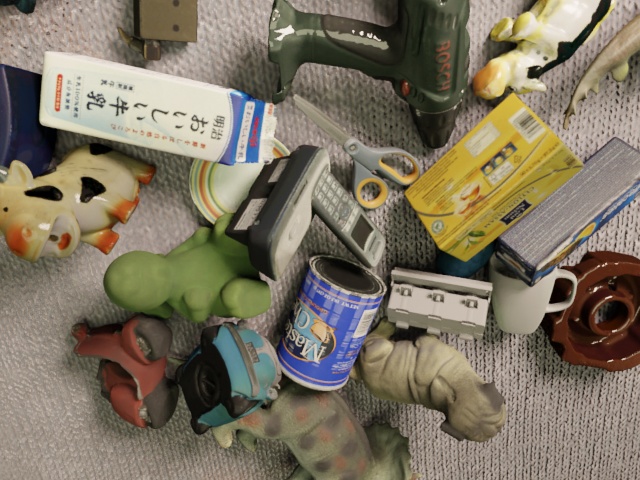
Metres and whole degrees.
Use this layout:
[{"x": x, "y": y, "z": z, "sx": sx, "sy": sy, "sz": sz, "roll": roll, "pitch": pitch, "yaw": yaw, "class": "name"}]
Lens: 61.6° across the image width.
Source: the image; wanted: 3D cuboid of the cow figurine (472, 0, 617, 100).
[{"x": 0.247, "y": -0.220, "z": 0.600, "sx": 0.098, "sy": 0.068, "sz": 0.167, "roll": 26, "pitch": 108, "yaw": -22, "class": "cow figurine"}]

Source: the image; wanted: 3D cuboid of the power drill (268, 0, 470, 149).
[{"x": 0.052, "y": -0.176, "z": 0.562, "sx": 0.207, "sy": 0.086, "sz": 0.231, "roll": 10, "pitch": 153, "yaw": 7, "class": "power drill"}]

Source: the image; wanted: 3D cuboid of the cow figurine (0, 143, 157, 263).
[{"x": -0.257, "y": -0.044, "z": 0.549, "sx": 0.127, "sy": 0.195, "sz": 0.085, "roll": 27, "pitch": 116, "yaw": -14, "class": "cow figurine"}]

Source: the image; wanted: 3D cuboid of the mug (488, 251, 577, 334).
[{"x": 0.276, "y": 0.071, "z": 0.711, "sx": 0.110, "sy": 0.081, "sz": 0.107, "roll": 1, "pitch": 124, "yaw": 11, "class": "mug"}]

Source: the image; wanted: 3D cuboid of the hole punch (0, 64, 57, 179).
[{"x": -0.322, "y": -0.117, "z": 0.553, "sx": 0.092, "sy": 0.142, "sz": 0.115, "roll": -19, "pitch": 101, "yaw": -2, "class": "hole punch"}]

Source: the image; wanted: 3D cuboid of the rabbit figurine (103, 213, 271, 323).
[{"x": -0.166, "y": 0.037, "z": 0.619, "sx": 0.170, "sy": 0.159, "sz": 0.121, "roll": 0, "pitch": 81, "yaw": -36, "class": "rabbit figurine"}]

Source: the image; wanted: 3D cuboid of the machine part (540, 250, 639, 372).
[{"x": 0.398, "y": 0.098, "z": 0.749, "sx": 0.179, "sy": 0.056, "sz": 0.179, "roll": -1, "pitch": 111, "yaw": -4, "class": "machine part"}]

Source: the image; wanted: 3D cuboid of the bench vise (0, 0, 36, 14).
[{"x": -0.282, "y": -0.259, "z": 0.490, "sx": 0.240, "sy": 0.224, "sz": 0.128, "roll": -24, "pitch": 98, "yaw": -30, "class": "bench vise"}]

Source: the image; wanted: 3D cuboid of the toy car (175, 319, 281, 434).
[{"x": -0.101, "y": 0.166, "z": 0.655, "sx": 0.103, "sy": 0.109, "sz": 0.161, "roll": -4, "pitch": 147, "yaw": -42, "class": "toy car"}]

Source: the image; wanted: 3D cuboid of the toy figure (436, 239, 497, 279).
[{"x": 0.208, "y": -0.014, "z": 0.675, "sx": 0.058, "sy": 0.064, "sz": 0.154, "roll": 38, "pitch": 113, "yaw": 5, "class": "toy figure"}]

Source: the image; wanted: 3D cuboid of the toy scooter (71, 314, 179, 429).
[{"x": -0.256, "y": 0.164, "z": 0.698, "sx": 0.135, "sy": 0.075, "sz": 0.183, "roll": 12, "pitch": 122, "yaw": 10, "class": "toy scooter"}]

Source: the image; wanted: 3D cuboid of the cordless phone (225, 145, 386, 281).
[{"x": -0.001, "y": -0.001, "z": 0.613, "sx": 0.184, "sy": 0.089, "sz": 0.146, "roll": 44, "pitch": 58, "yaw": -31, "class": "cordless phone"}]

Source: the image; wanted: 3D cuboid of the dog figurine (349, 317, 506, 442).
[{"x": 0.127, "y": 0.189, "z": 0.686, "sx": 0.172, "sy": 0.191, "sz": 0.121, "roll": -32, "pitch": 111, "yaw": 9, "class": "dog figurine"}]

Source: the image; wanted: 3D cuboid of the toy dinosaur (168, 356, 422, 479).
[{"x": -0.012, "y": 0.263, "z": 0.747, "sx": 0.192, "sy": 0.131, "sz": 0.404, "roll": -40, "pitch": 101, "yaw": -7, "class": "toy dinosaur"}]

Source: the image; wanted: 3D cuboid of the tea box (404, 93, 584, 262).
[{"x": 0.192, "y": -0.067, "z": 0.614, "sx": 0.068, "sy": 0.098, "sz": 0.169, "roll": 20, "pitch": 126, "yaw": -43, "class": "tea box"}]

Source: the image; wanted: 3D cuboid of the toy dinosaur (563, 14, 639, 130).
[{"x": 0.453, "y": -0.280, "z": 0.568, "sx": 0.472, "sy": 0.105, "sz": 0.198, "roll": -26, "pitch": 113, "yaw": 1, "class": "toy dinosaur"}]

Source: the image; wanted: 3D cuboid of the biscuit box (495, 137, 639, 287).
[{"x": 0.306, "y": -0.034, "z": 0.646, "sx": 0.203, "sy": 0.063, "sz": 0.059, "roll": -39, "pitch": 150, "yaw": -6, "class": "biscuit box"}]

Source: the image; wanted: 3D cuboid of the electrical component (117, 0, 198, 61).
[{"x": -0.171, "y": -0.240, "z": 0.562, "sx": 0.078, "sy": 0.045, "sz": 0.102, "roll": -15, "pitch": 119, "yaw": -31, "class": "electrical component"}]
